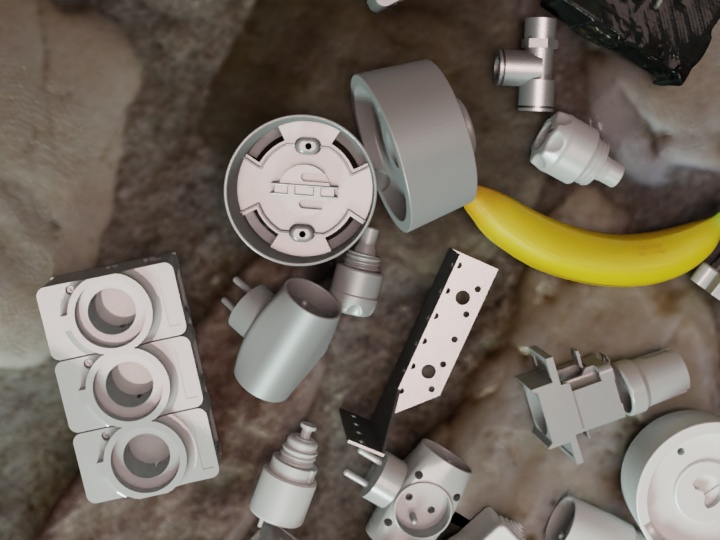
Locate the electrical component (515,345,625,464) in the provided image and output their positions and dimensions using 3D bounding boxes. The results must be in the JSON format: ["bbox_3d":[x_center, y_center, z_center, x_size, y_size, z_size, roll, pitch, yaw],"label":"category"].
[{"bbox_3d":[0.152,0.092,0.771,0.064,0.042,0.081,-18,100,-4],"label":"electrical component"}]

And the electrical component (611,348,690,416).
[{"bbox_3d":[0.209,0.079,0.776,0.046,0.040,0.040,-18,100,-8],"label":"electrical component"}]

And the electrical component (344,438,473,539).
[{"bbox_3d":[0.027,0.155,0.767,0.079,0.044,0.077,32,95,-8],"label":"electrical component"}]

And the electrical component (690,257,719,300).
[{"bbox_3d":[0.279,0.002,0.768,0.066,0.048,0.055,33,102,-9],"label":"electrical component"}]

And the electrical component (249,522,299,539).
[{"bbox_3d":[-0.028,0.283,0.773,0.186,0.060,0.105,40,93,-10],"label":"electrical component"}]

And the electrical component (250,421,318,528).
[{"bbox_3d":[-0.049,0.145,0.761,0.040,0.040,0.078,19,96,-8],"label":"electrical component"}]

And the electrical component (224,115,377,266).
[{"bbox_3d":[-0.038,-0.054,0.719,0.099,0.064,0.099,0,98,-1],"label":"electrical component"}]

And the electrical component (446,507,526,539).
[{"bbox_3d":[0.095,0.234,0.783,0.100,0.048,0.099,-43,100,2],"label":"electrical component"}]

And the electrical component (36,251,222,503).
[{"bbox_3d":[-0.154,0.072,0.729,0.089,0.061,0.150,-12,99,-3],"label":"electrical component"}]

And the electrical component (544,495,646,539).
[{"bbox_3d":[0.182,0.202,0.789,0.081,0.043,0.043,26,95,-9],"label":"electrical component"}]

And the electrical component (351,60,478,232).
[{"bbox_3d":[0.041,-0.085,0.704,0.060,0.108,0.108,-19,100,-8],"label":"electrical component"}]

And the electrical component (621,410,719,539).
[{"bbox_3d":[0.242,0.154,0.779,0.108,0.060,0.108,-1,99,-5],"label":"electrical component"}]

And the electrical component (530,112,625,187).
[{"bbox_3d":[0.153,-0.079,0.745,0.062,0.043,0.043,27,95,-10],"label":"electrical component"}]

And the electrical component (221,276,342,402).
[{"bbox_3d":[-0.063,0.037,0.738,0.079,0.044,0.077,40,115,16],"label":"electrical component"}]

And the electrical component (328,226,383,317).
[{"bbox_3d":[0.000,0.000,0.747,0.035,0.035,0.061,14,95,-7],"label":"electrical component"}]

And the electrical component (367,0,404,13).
[{"bbox_3d":[0.041,-0.212,0.708,0.089,0.055,0.050,-27,100,-1],"label":"electrical component"}]
